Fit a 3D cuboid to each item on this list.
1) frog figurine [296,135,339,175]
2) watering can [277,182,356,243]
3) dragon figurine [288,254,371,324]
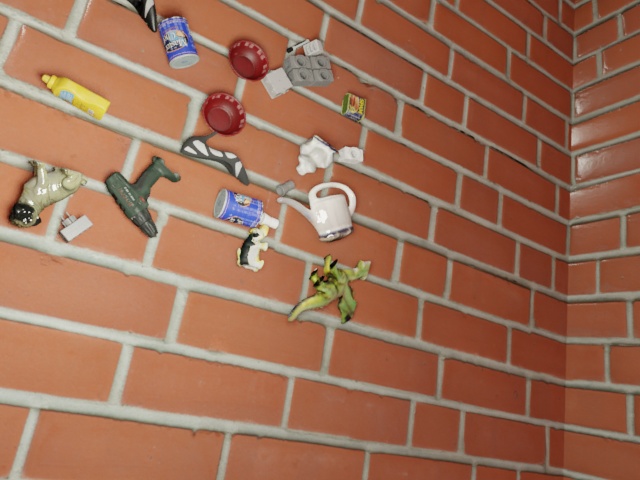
[{"bbox_3d":[-0.024,-0.315,1.983,0.136,0.125,0.158,31,102,-33],"label":"frog figurine"},{"bbox_3d":[0.006,-0.097,1.932,0.350,0.103,0.225,-15,89,-34],"label":"watering can"},{"bbox_3d":[0.058,0.208,1.906,0.240,0.122,0.417,51,60,-22],"label":"dragon figurine"}]
